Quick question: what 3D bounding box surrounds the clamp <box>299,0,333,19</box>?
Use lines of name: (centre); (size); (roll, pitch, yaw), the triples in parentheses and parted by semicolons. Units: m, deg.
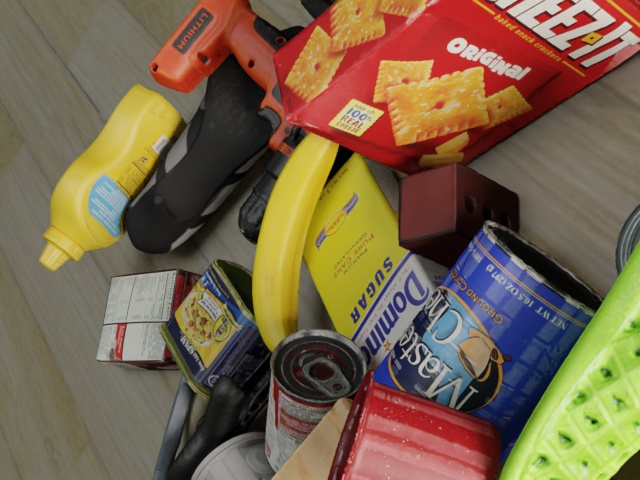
clamp: (0.064, -0.219, 0.902); (0.210, 0.036, 0.164); (18, 86, 49)

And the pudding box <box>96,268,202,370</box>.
pudding box: (-0.161, 0.076, 1.013); (0.114, 0.039, 0.090); (-6, 69, 43)

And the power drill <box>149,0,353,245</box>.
power drill: (-0.053, -0.113, 0.904); (0.188, 0.057, 0.184); (39, 90, 16)

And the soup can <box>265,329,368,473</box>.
soup can: (-0.005, 0.124, 0.772); (0.068, 0.068, 0.102); (-121, 27, -42)

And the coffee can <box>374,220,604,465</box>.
coffee can: (0.106, 0.073, 0.685); (0.140, 0.102, 0.103); (-55, 43, 14)

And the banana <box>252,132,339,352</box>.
banana: (-0.020, 0.004, 0.834); (0.070, 0.037, 0.198); (3, 84, 39)

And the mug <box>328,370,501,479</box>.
mug: (0.048, 0.142, 0.605); (0.093, 0.081, 0.117); (109, 180, -84)

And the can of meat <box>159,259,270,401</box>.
can of meat: (-0.082, 0.077, 0.916); (0.084, 0.057, 0.102); (-53, 44, 14)

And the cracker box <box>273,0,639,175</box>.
cracker box: (0.100, -0.134, 0.734); (0.214, 0.163, 0.072); (-33, 54, 33)

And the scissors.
scissors: (-0.136, 0.201, 0.915); (0.096, 0.016, 0.202); (139, 147, -81)

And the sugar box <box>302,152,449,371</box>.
sugar box: (0.044, 0.025, 0.813); (0.093, 0.048, 0.176); (-49, 43, 25)

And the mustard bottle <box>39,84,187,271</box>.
mustard bottle: (-0.203, -0.050, 1.027); (0.058, 0.096, 0.191); (29, 75, 28)

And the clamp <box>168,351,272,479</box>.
clamp: (-0.071, 0.147, 0.866); (0.039, 0.120, 0.172); (45, 127, 17)

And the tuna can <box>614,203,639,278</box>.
tuna can: (0.222, 0.009, 0.643); (0.086, 0.033, 0.086); (-20, 60, 40)

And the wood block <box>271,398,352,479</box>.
wood block: (0.062, 0.210, 0.683); (0.090, 0.090, 0.206); (-52, 44, 18)

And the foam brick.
foam brick: (0.098, -0.014, 0.750); (0.051, 0.078, 0.053); (-15, 65, 41)
